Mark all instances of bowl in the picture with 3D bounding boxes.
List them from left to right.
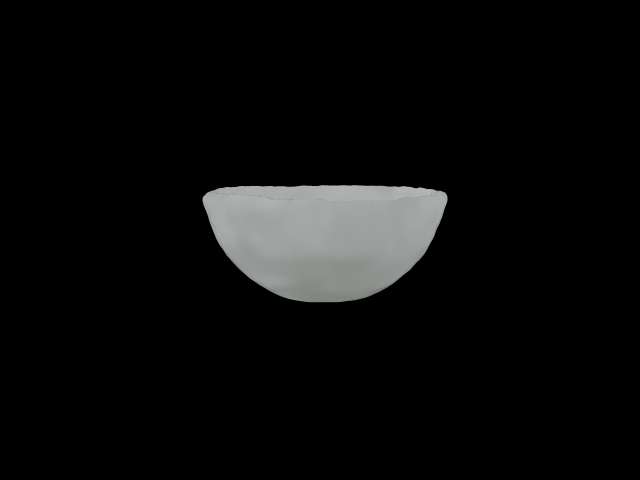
[{"bbox_3d":[0.004,0.001,0.400,0.167,0.075,0.167,0,8,0],"label":"bowl"}]
